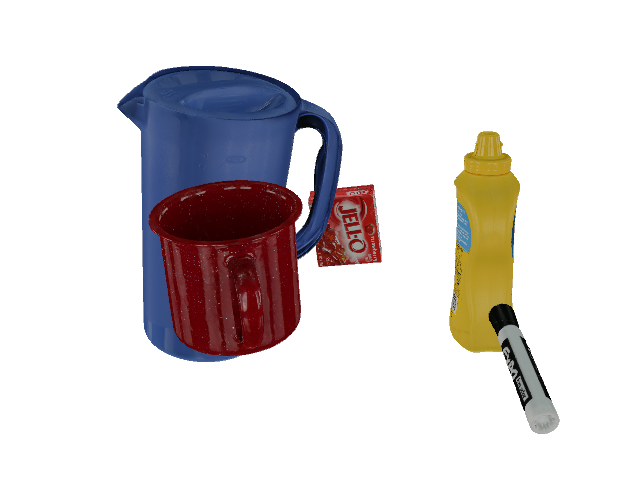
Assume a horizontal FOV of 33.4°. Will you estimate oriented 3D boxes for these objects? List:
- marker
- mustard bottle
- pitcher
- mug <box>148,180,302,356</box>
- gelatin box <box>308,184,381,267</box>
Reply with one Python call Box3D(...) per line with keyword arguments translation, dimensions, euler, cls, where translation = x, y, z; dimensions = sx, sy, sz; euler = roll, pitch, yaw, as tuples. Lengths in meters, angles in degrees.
Box3D(translation=(0.134, 0.081, 0.713), dimensions=(0.020, 0.020, 0.121), euler=(0, 32, -6), cls="marker")
Box3D(translation=(0.148, -0.003, 0.961), dimensions=(0.058, 0.192, 0.096), euler=(0, 18, 2), cls="mustard bottle")
Box3D(translation=(-0.084, -0.020, 0.926), dimensions=(0.149, 0.243, 0.144), euler=(24, 31, 31), cls="pitcher")
Box3D(translation=(-0.051, 0.023, 0.648), dimensions=(0.093, 0.081, 0.117), euler=(-11, 27, -14), cls="mug")
Box3D(translation=(0.028, -0.016, 1.200), dimensions=(0.073, 0.089, 0.030), euler=(-5, 29, 7), cls="gelatin box")
